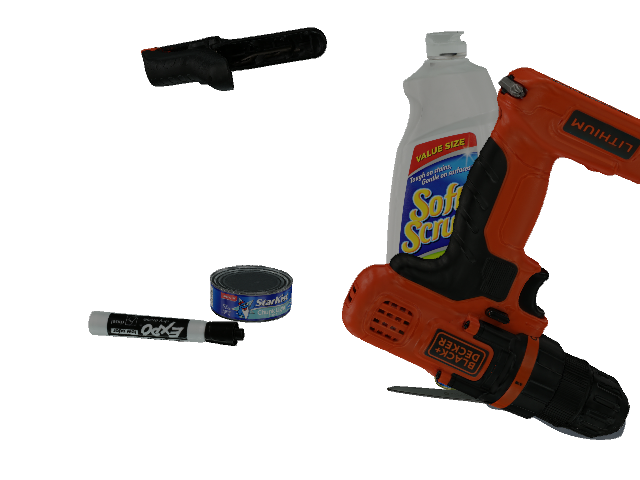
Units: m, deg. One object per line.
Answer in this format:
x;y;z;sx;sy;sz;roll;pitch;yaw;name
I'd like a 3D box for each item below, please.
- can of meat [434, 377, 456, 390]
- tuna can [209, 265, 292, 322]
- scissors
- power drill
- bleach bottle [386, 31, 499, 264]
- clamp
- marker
0.152;0.108;1.155;0.057;0.084;0.102;6;16;0;can of meat
-0.072;0.055;1.102;0.086;0.034;0.086;2;17;-1;tuna can
0.165;0.129;0.934;0.202;0.016;0.096;13;29;10;scissors
0.129;0.010;0.613;0.184;0.188;0.057;24;13;-10;power drill
0.095;-0.039;0.853;0.103;0.251;0.068;2;15;21;bleach bottle
-0.080;-0.151;0.881;0.120;0.039;0.172;-18;21;-35;clamp
-0.118;0.067;0.818;0.121;0.020;0.020;3;1;11;marker
